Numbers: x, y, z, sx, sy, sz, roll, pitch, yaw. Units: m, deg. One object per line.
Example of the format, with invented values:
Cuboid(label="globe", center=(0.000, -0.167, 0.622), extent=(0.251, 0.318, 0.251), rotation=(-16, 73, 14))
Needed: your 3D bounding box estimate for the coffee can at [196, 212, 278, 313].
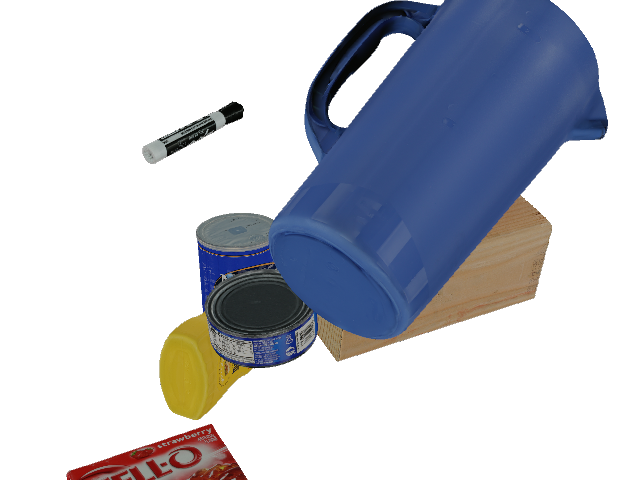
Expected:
Cuboid(label="coffee can", center=(-0.100, 0.049, 1.340), extent=(0.103, 0.140, 0.103), rotation=(-1, 25, 0))

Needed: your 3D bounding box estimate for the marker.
Cuboid(label="marker", center=(-0.120, -0.106, 1.030), extent=(0.120, 0.020, 0.020), rotation=(-33, 21, -37))

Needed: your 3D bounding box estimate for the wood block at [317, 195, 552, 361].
Cuboid(label="wood block", center=(0.088, 0.019, 0.942), extent=(0.205, 0.090, 0.091), rotation=(-15, 42, -23))

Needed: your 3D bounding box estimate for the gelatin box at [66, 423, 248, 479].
Cuboid(label="gelatin box", center=(-0.087, 0.142, 0.585), extent=(0.089, 0.030, 0.073), rotation=(-15, 27, -20))

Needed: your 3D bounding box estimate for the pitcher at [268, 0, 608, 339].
Cuboid(label="pitcher", center=(0.066, -0.059, 0.719), extent=(0.149, 0.145, 0.242), rotation=(3, 45, 50))

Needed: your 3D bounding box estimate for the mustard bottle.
Cuboid(label="mustard bottle", center=(-0.091, 0.099, 1.103), extent=(0.058, 0.096, 0.191), rotation=(13, 27, 24))

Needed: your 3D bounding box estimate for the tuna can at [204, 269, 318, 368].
Cuboid(label="tuna can", center=(-0.045, 0.060, 0.821), extent=(0.086, 0.034, 0.086), rotation=(-3, 33, 2))
